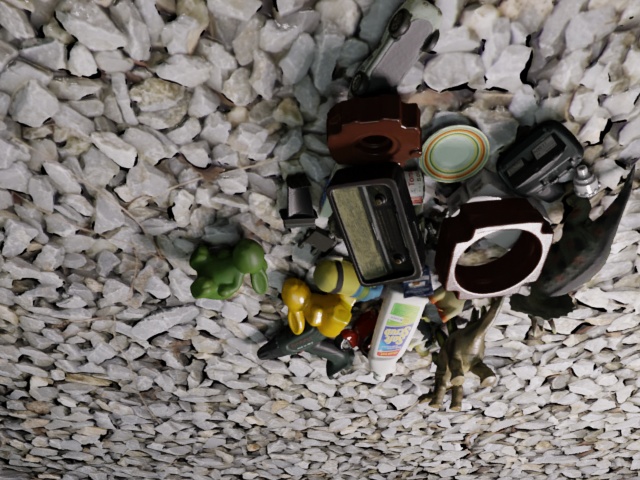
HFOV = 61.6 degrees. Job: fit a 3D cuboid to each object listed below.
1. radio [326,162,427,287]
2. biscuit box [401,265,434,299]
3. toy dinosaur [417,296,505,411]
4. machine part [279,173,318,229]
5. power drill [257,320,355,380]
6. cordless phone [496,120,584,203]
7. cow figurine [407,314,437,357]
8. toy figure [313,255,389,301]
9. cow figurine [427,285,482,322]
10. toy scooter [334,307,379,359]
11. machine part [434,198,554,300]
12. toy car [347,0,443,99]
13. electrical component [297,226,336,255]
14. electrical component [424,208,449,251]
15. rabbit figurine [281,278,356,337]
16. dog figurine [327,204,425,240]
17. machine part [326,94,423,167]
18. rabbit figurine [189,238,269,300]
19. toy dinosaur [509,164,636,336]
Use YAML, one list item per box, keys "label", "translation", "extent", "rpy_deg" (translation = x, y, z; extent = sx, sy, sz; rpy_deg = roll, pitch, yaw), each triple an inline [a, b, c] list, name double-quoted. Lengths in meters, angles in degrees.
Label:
- label: "radio"
  translation: [0.110, -0.026, 0.990]
  extent: [0.131, 0.073, 0.229]
  rpy_deg: [-8, 122, 24]
- label: "biscuit box"
  translation: [0.205, 0.085, 1.157]
  extent: [0.063, 0.059, 0.202]
  rpy_deg: [-9, 177, 8]
- label: "toy dinosaur"
  translation: [0.355, 0.275, 1.336]
  extent: [0.105, 0.199, 0.471]
  rpy_deg: [14, 133, -15]
- label: "machine part"
  translation: [-0.043, -0.072, 1.088]
  extent: [0.084, 0.039, 0.138]
  rpy_deg: [4, 137, 1]
- label: "power drill"
  translation: [-0.025, 0.294, 1.438]
  extent: [0.232, 0.086, 0.207]
  rpy_deg: [-37, 118, 27]
- label: "cordless phone"
  translation: [0.445, -0.132, 1.029]
  extent: [0.184, 0.089, 0.146]
  rpy_deg: [20, 131, -36]
- label: "cow figurine"
  translation: [0.258, 0.238, 1.393]
  extent: [0.098, 0.068, 0.167]
  rpy_deg: [-32, 128, 21]
- label: "toy figure"
  translation: [0.071, 0.092, 1.220]
  extent: [0.180, 0.089, 0.082]
  rpy_deg: [25, 123, -21]
- label: "cow figurine"
  translation: [0.313, 0.119, 1.216]
  extent: [0.127, 0.085, 0.195]
  rpy_deg: [-30, 171, 11]
- label: "toy scooter"
  translation: [0.132, 0.239, 1.380]
  extent: [0.183, 0.075, 0.135]
  rpy_deg: [25, 104, -40]
- label: "machine part"
  translation: [0.334, 0.018, 1.054]
  extent: [0.202, 0.087, 0.200]
  rpy_deg: [-5, 132, -4]
- label: "toy car"
  translation: [0.118, -0.290, 0.862]
  extent: [0.073, 0.056, 0.201]
  rpy_deg: [16, 134, -25]
- label: "electrical component"
  translation: [-0.002, -0.004, 1.169]
  extent: [0.063, 0.021, 0.094]
  rpy_deg: [29, 128, -27]
- label: "electrical component"
  translation: [0.259, -0.022, 1.130]
  extent: [0.045, 0.078, 0.102]
  rpy_deg: [-2, 135, 34]
- label: "rabbit figurine"
  translation: [-0.018, 0.151, 1.283]
  extent: [0.173, 0.122, 0.162]
  rpy_deg: [30, 138, -10]
- label: "dog figurine"
  translation: [0.122, -0.009, 1.126]
  extent: [0.191, 0.121, 0.172]
  rpy_deg: [-1, 128, 17]
- label: "machine part"
  translation: [0.094, -0.180, 0.930]
  extent: [0.179, 0.056, 0.179]
  rpy_deg: [2, 157, 1]
- label: "rabbit figurine"
  translation: [-0.178, 0.066, 1.163]
  extent: [0.170, 0.121, 0.159]
  rpy_deg: [-33, 134, 31]
- label: "toy dinosaur"
  translation: [0.519, 0.041, 1.112]
  extent: [0.131, 0.192, 0.404]
  rpy_deg: [12, 135, -16]
